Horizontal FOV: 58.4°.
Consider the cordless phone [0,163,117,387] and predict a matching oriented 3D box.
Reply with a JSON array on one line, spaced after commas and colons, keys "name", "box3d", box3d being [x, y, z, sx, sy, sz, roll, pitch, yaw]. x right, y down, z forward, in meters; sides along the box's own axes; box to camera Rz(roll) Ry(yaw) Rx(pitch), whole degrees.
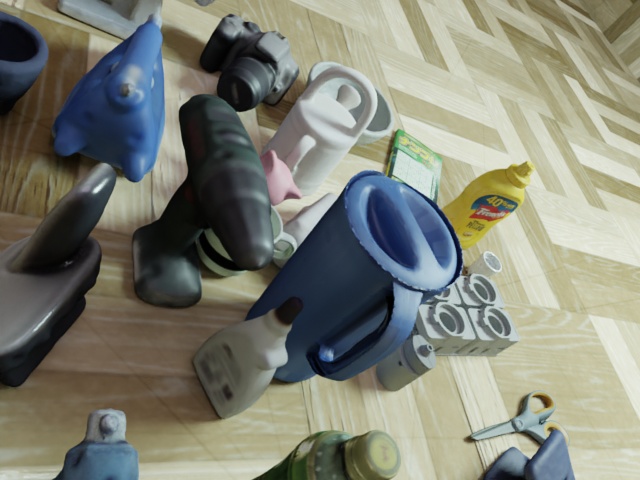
[{"name": "cordless phone", "box3d": [-0.231, 0.021, 0.458, 0.094, 0.184, 0.147, 32, 42, -13]}]

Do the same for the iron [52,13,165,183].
[{"name": "iron", "box3d": [-0.224, -0.198, 0.685, 0.119, 0.141, 0.258, 21, 45, -23]}]

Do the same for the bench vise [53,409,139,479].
[{"name": "bench vise", "box3d": [-0.138, 0.202, 0.351, 0.122, 0.219, 0.207, -7, 61, -42]}]

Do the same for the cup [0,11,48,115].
[{"name": "cup", "box3d": [-0.353, -0.176, 0.598, 0.091, 0.094, 0.118, 49, 41, 7]}]

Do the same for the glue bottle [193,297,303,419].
[{"name": "glue bottle", "box3d": [-0.061, 0.101, 0.535, 0.037, 0.173, 0.078, -12, 64, -44]}]

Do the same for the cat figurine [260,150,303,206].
[{"name": "cat figurine", "box3d": [-0.084, -0.083, 0.717, 0.067, 0.117, 0.127, -19, 69, -46]}]

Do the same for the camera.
[{"name": "camera", "box3d": [-0.111, -0.265, 0.864, 0.143, 0.100, 0.137, 35, 41, -9]}]

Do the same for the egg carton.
[{"name": "egg carton", "box3d": [0.007, 0.003, 0.753, 0.107, 0.069, 0.150, 44, 41, 1]}]

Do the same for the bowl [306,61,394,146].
[{"name": "bowl", "box3d": [0.038, -0.215, 0.960, 0.168, 0.074, 0.167, 22, 45, -23]}]

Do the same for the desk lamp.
[{"name": "desk lamp", "box3d": [-0.224, -0.378, 0.784, 0.204, 0.213, 0.118, 16, 47, -28]}]

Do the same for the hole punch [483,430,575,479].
[{"name": "hole punch", "box3d": [0.272, 0.300, 0.694, 0.109, 0.091, 0.101, -20, 70, -46]}]

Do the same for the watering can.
[{"name": "watering can", "box3d": [0.005, -0.163, 0.797, 0.101, 0.193, 0.173, 24, 44, -21]}]

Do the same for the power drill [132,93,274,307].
[{"name": "power drill", "box3d": [-0.118, -0.023, 0.569, 0.076, 0.208, 0.229, 8, 51, -33]}]
